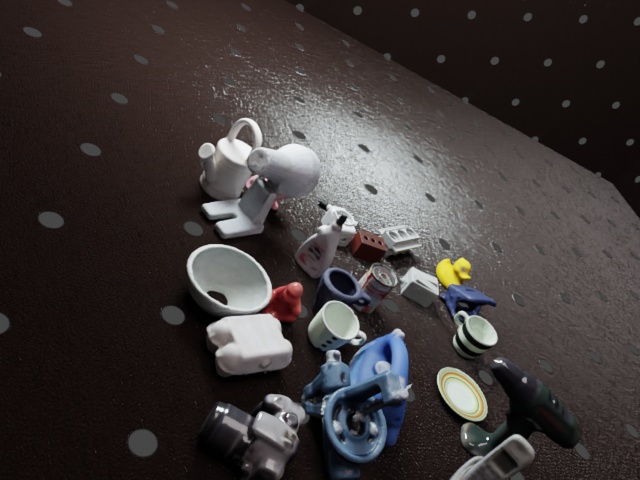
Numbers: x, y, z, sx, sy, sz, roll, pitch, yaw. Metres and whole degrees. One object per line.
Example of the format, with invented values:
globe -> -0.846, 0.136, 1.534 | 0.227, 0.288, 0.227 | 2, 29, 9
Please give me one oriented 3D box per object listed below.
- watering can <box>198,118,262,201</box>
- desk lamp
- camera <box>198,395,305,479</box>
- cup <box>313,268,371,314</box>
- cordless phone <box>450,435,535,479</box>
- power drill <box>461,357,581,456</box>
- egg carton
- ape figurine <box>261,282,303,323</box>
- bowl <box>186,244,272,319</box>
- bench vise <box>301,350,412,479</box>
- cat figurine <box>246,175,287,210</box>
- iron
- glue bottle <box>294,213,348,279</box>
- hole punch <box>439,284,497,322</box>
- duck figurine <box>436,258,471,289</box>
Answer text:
watering can -> -0.195, -0.185, 1.296 | 0.101, 0.194, 0.173 | 39, 33, 7
desk lamp -> -0.120, -0.116, 1.257 | 0.204, 0.213, 0.117 | -14, 57, -50
camera -> -0.102, 0.286, 0.866 | 0.137, 0.100, 0.143 | 32, 33, -5
cup -> 0.039, 0.125, 1.204 | 0.118, 0.095, 0.091 | 27, 33, -13
cordless phone -> 0.320, 0.431, 0.986 | 0.147, 0.185, 0.094 | 46, 34, 16
power drill -> 0.375, 0.350, 1.118 | 0.230, 0.208, 0.076 | 32, 33, -4
egg carton -> -0.123, 0.186, 1.004 | 0.151, 0.069, 0.107 | 1, 46, -42
ape figurine -> -0.066, 0.118, 1.122 | 0.078, 0.092, 0.076 | 39, 33, 6
bowl -> -0.179, 0.091, 1.070 | 0.168, 0.074, 0.167 | 24, 34, -17
bench vise -> 0.049, 0.257, 0.929 | 0.122, 0.219, 0.207 | -2, 48, -43
cat figurine -> -0.111, -0.135, 1.379 | 0.067, 0.117, 0.127 | 1, 46, -42
iron -> 0.124, 0.247, 1.083 | 0.119, 0.141, 0.258 | 29, 33, -10
glue bottle -> 0.012, 0.005, 1.261 | 0.078, 0.173, 0.037 | 43, 33, 12
hole punch -> 0.384, 0.153, 1.486 | 0.109, 0.091, 0.101 | 13, 39, -31
duck figurine -> 0.373, 0.085, 1.567 | 0.078, 0.086, 0.104 | 8, 42, -36
